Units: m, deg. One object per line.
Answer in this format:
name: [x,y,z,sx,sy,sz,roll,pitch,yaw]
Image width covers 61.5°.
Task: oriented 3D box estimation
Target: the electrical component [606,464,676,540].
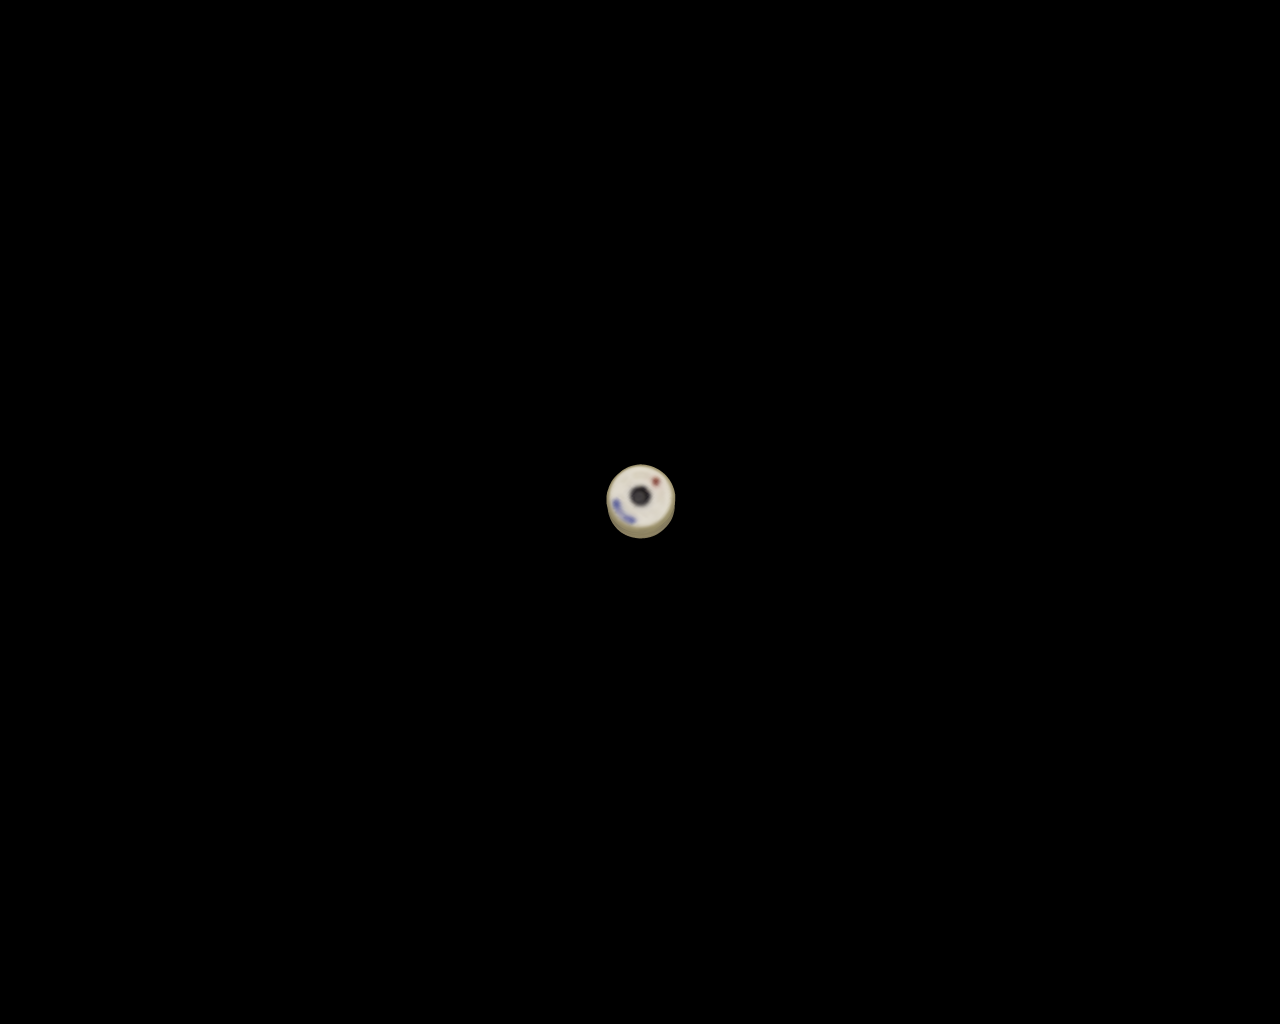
electrical component: [0.001,-0.003,0.650,0.040,0.040,0.078,0,-12,0]
